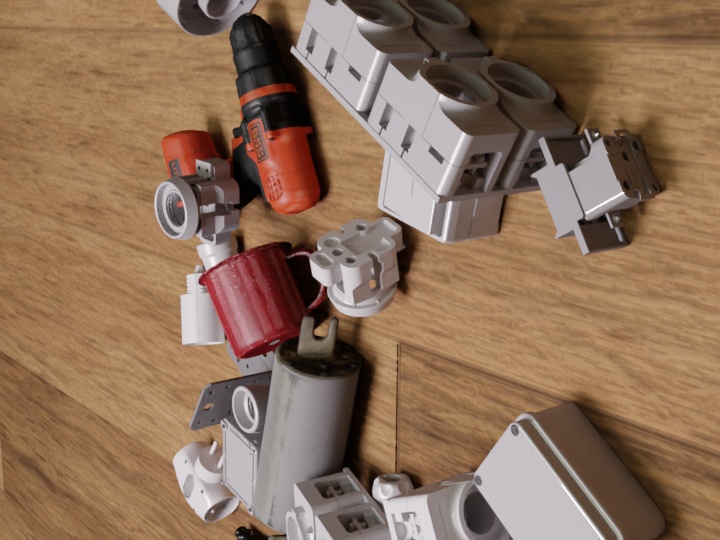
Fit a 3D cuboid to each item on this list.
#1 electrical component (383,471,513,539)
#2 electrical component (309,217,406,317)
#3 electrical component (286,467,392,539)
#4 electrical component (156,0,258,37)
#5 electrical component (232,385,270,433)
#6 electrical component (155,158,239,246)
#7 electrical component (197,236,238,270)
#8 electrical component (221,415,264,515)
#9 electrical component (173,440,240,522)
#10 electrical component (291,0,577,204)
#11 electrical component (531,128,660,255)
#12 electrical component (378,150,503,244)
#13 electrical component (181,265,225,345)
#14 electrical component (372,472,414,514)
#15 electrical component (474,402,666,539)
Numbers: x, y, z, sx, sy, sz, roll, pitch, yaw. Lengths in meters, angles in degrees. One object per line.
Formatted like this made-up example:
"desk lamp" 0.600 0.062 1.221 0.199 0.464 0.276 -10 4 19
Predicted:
"electrical component" 0.087 0.229 0.792 0.062 0.089 0.150 -23 80 52
"electrical component" 0.000 0.000 0.872 0.058 0.078 0.057 38 147 42
"electrical component" -0.015 0.281 0.922 0.105 0.060 0.186 -141 44 -61
"electrical component" -0.138 -0.263 0.973 0.064 0.099 0.099 53 136 22
"electrical component" -0.081 0.124 1.007 0.044 0.065 0.044 17 112 50
"electrical component" -0.148 -0.059 0.972 0.058 0.057 0.078 21 116 44
"electrical component" -0.138 -0.007 1.075 0.040 0.040 0.046 -13 94 53
"electrical component" -0.094 0.188 1.049 0.062 0.061 0.096 34 130 44
"electrical component" -0.160 0.215 1.149 0.077 0.043 0.079 53 135 31
"electrical component" 0.050 -0.131 0.747 0.186 0.105 0.060 50 133 34
"electrical component" 0.151 -0.054 0.685 0.064 0.042 0.081 -33 73 49
"electrical component" 0.054 -0.065 0.794 0.096 0.061 0.061 32 122 45
"electrical component" -0.163 0.036 1.111 0.043 0.043 0.081 -12 78 53
"electrical component" 0.029 0.204 0.908 0.035 0.035 0.061 12 109 51
"electrical component" 0.140 0.157 0.734 0.113 0.057 0.078 54 136 30
